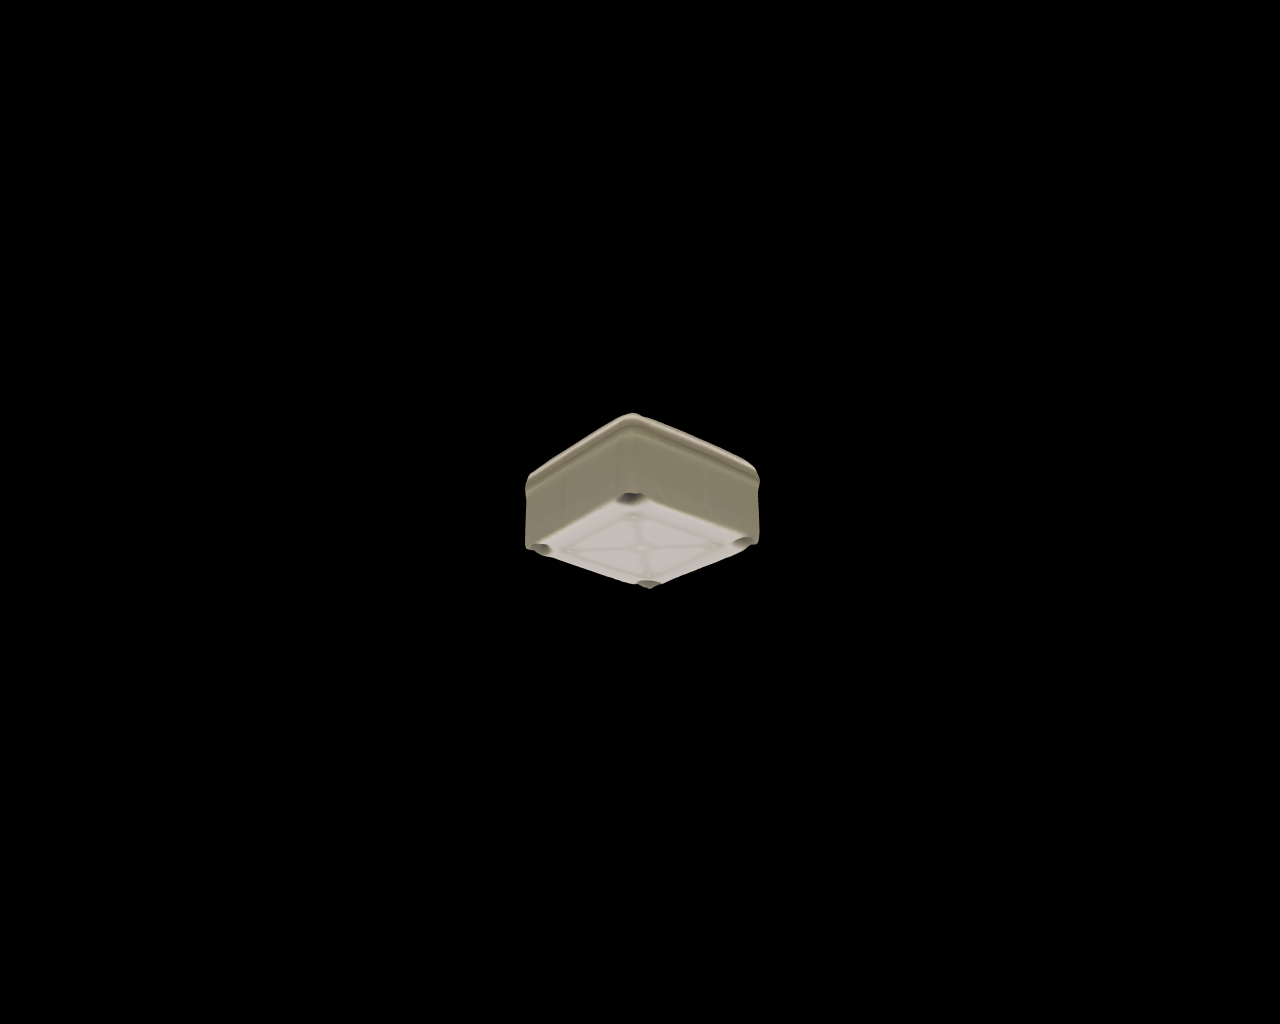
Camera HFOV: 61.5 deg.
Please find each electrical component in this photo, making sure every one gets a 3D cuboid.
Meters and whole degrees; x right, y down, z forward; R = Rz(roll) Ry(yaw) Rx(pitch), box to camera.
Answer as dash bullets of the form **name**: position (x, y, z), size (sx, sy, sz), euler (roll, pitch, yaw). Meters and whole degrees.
- **electrical component**: position (0.001, -0.003, 0.650), size (0.109, 0.056, 0.108), euler (21, -33, -36)
